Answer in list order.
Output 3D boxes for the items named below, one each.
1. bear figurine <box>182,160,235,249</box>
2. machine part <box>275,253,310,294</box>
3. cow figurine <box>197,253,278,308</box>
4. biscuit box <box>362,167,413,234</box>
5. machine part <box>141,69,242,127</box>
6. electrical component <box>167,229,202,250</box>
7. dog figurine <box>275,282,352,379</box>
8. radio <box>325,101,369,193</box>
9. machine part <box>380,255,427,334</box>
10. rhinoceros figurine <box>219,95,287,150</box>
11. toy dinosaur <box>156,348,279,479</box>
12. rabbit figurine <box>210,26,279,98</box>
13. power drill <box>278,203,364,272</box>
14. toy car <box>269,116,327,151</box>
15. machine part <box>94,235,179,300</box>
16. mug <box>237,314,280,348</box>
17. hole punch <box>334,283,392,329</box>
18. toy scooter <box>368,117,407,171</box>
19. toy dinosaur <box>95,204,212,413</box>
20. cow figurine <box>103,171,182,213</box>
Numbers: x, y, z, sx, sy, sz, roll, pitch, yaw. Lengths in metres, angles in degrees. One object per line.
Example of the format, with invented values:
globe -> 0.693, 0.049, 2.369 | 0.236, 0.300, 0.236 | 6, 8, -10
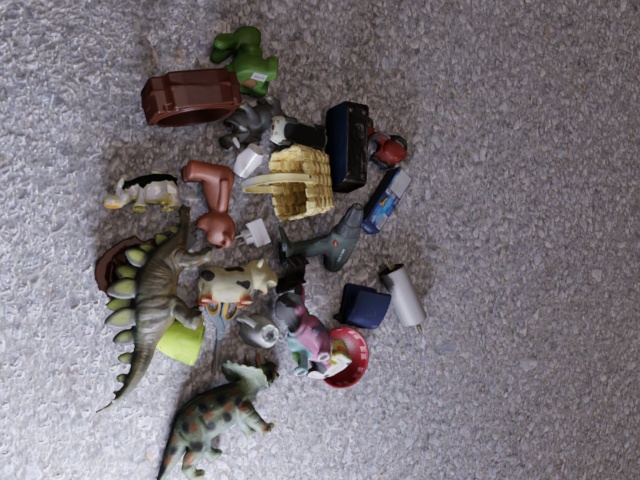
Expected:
bear figurine -> -0.263, -0.079, 1.270 | 0.132, 0.120, 0.195 | 6, 89, -22
machine part -> -0.069, 0.088, 1.349 | 0.084, 0.138, 0.039 | -5, 52, -23
cow figurine -> -0.197, 0.096, 1.298 | 0.195, 0.085, 0.127 | 2, 72, -21
biscuit box -> 0.181, -0.111, 1.519 | 0.059, 0.063, 0.202 | 41, 71, -19
machine part -> -0.294, -0.318, 1.223 | 0.201, 0.201, 0.087 | -15, 95, -27
electrical component -> -0.328, -0.007, 1.281 | 0.094, 0.021, 0.063 | -47, 105, -21
dog figurine -> -0.028, 0.218, 1.326 | 0.191, 0.108, 0.219 | 25, 34, -50
radio -> 0.070, -0.247, 1.436 | 0.073, 0.131, 0.229 | 3, 85, -25
machine part -> 0.236, 0.156, 1.517 | 0.079, 0.079, 0.243 | -28, 100, -25
rhinoceros figurine -> -0.174, -0.293, 1.357 | 0.190, 0.073, 0.112 | -34, 112, -26
toy dinosaur -> -0.250, 0.410, 1.241 | 0.405, 0.131, 0.192 | -29, 87, -21
rabbit figurine -> -0.193, -0.461, 1.352 | 0.159, 0.121, 0.170 | 2, 67, -19
power drill -> -0.003, -0.004, 1.357 | 0.207, 0.231, 0.086 | -10, 51, -16
toy car -> -0.051, -0.273, 1.393 | 0.201, 0.056, 0.073 | 1, 99, -51
machine part -> -0.415, 0.079, 1.213 | 0.179, 0.056, 0.179 | 2, 84, -25
mug -> -0.147, 0.215, 1.306 | 0.109, 0.107, 0.081 | 47, 67, -18
hole punch -> 0.122, 0.182, 1.455 | 0.142, 0.092, 0.115 | 13, 84, -29
toy scooter -> 0.157, -0.252, 1.512 | 0.184, 0.075, 0.135 | 29, 74, -18
toy dinosaur -> -0.353, 0.134, 1.152 | 0.198, 0.105, 0.471 | 13, 70, -15
cow figurine -> -0.407, -0.113, 1.225 | 0.167, 0.068, 0.098 | -1, 81, -30
